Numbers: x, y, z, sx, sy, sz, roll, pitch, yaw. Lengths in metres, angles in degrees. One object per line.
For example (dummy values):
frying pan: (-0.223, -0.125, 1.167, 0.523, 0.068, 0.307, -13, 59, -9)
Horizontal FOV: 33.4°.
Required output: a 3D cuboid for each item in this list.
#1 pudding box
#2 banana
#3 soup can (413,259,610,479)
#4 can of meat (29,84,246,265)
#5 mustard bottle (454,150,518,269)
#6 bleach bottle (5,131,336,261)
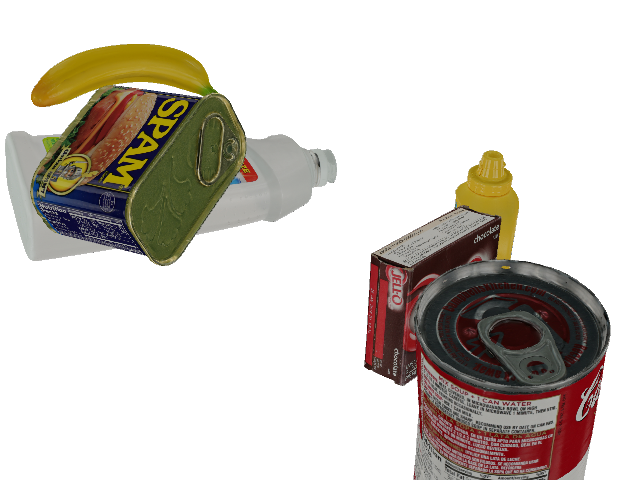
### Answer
pudding box: (0.078, 0.035, 0.737, 0.039, 0.090, 0.113, 22, 33, 32)
banana: (-0.189, -0.162, 1.038, 0.197, 0.070, 0.037, -6, -39, -30)
soup can: (0.068, 0.068, 0.402, 0.068, 0.102, 0.068, -2, 37, 1)
can of meat: (-0.106, -0.042, 0.615, 0.084, 0.102, 0.057, 12, -34, 32)
mustard bottle: (0.154, 0.001, 1.024, 0.058, 0.192, 0.096, -2, 34, -5)
bleach bottle: (-0.110, -0.049, 0.834, 0.250, 0.103, 0.068, -9, -41, -22)
